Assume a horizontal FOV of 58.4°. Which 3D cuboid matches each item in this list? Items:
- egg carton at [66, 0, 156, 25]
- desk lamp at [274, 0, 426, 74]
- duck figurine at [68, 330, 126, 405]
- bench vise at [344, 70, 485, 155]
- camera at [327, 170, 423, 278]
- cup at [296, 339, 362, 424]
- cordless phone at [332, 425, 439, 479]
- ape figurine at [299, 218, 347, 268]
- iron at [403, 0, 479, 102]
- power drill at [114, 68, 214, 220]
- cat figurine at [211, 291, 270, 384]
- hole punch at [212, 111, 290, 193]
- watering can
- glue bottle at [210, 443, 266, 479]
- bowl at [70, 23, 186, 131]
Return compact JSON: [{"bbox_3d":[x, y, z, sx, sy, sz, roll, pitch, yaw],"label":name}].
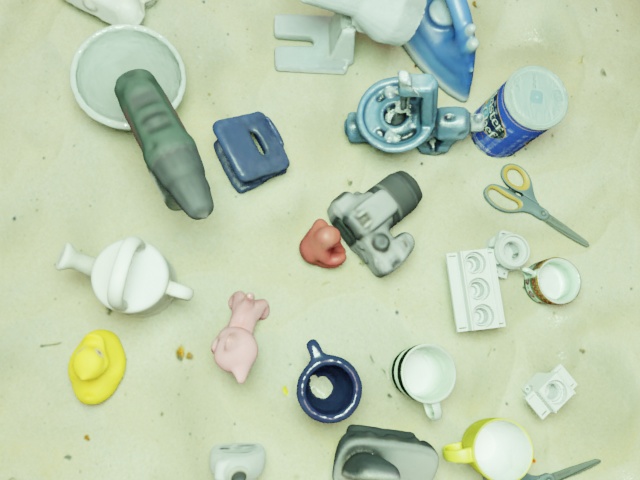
[{"bbox_3d":[-0.334,-0.398,0.899,0.150,0.069,0.107,25,77,-3],"label":"egg carton"},{"bbox_3d":[0.037,-0.340,0.871,0.203,0.213,0.118,-1,80,-9],"label":"desk lamp"},{"bbox_3d":[-0.314,0.176,0.791,0.077,0.086,0.104,7,79,-7],"label":"duck figurine"},{"bbox_3d":[0.153,-0.204,0.861,0.207,0.219,0.121,-15,82,-11],"label":"bench vise"},{"bbox_3d":[0.104,-0.036,0.884,0.137,0.100,0.143,-38,87,-13],"label":"camera"},{"bbox_3d":[0.003,0.201,0.830,0.092,0.095,0.118,-21,84,-11],"label":"cup"},{"bbox_3d":[0.099,0.313,0.778,0.147,0.185,0.094,6,79,-7],"label":"cordless phone"},{"bbox_3d":[0.008,0.003,0.867,0.076,0.092,0.078,-8,81,-10],"label":"ape figurine"},{"bbox_3d":[0.205,-0.366,0.938,0.119,0.141,0.258,-26,85,-12],"label":"iron"},{"bbox_3d":[-0.204,-0.112,0.796,0.076,0.208,0.229,-28,85,-12],"label":"power drill"},{"bbox_3d":[-0.114,0.134,0.812,0.067,0.117,0.128,17,78,-5],"label":"cat figurine"},{"bbox_3d":[-0.105,-0.142,0.877,0.101,0.091,0.108,-28,85,-12],"label":"hole punch"},{"bbox_3d":[-0.259,0.050,0.766,0.173,0.194,0.101,-5,80,-9],"label":"watering can"},{"bbox_3d":[-0.108,0.300,0.755,0.078,0.173,0.037,2,79,-8],"label":"glue bottle"},{"bbox_3d":[-0.287,-0.236,0.875,0.167,0.074,0.167,2,80,-8],"label":"bowl"}]
